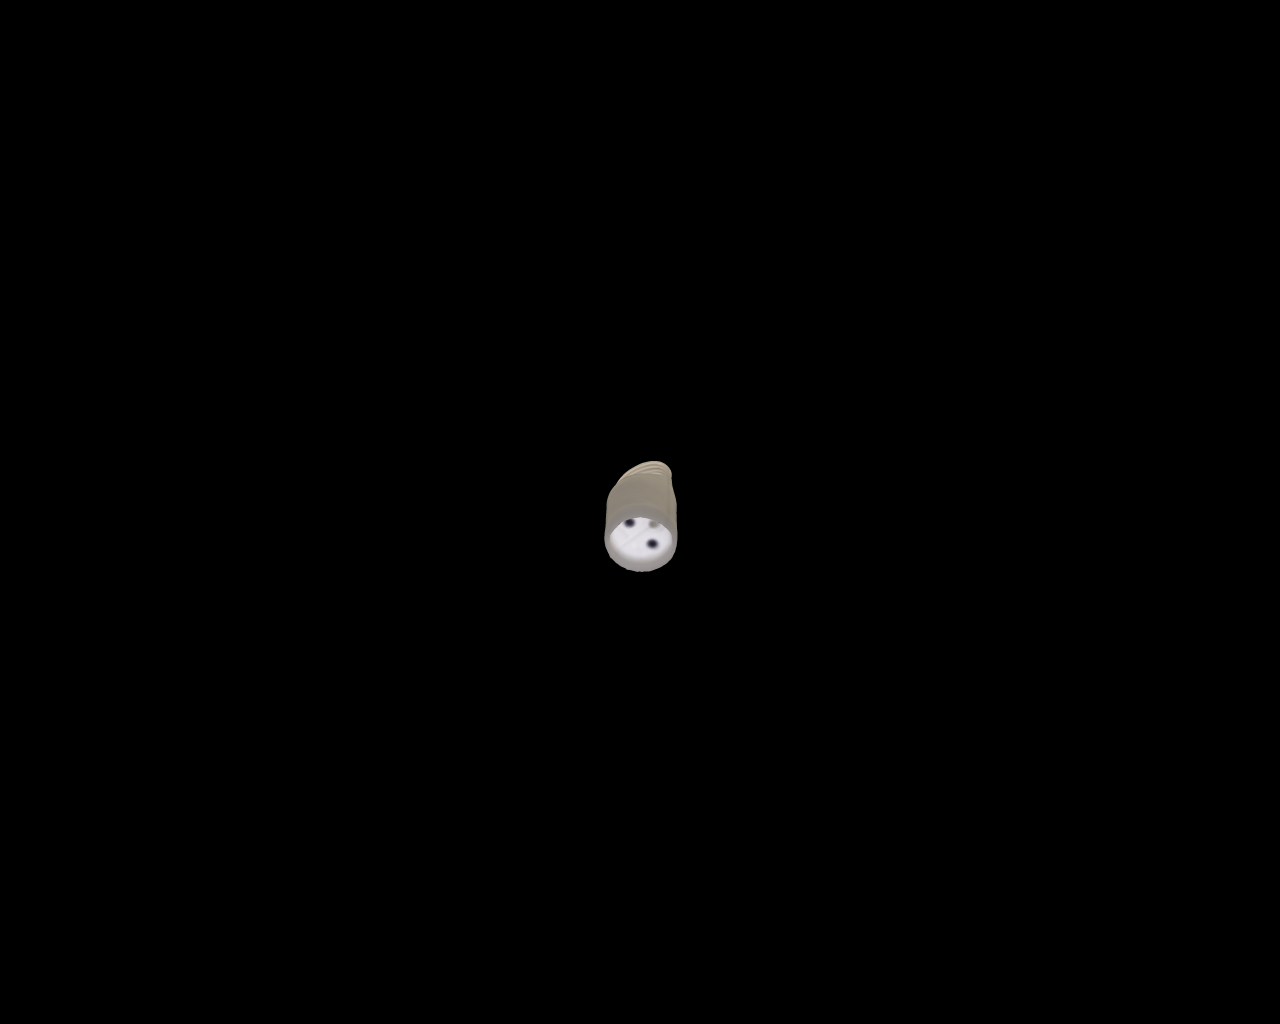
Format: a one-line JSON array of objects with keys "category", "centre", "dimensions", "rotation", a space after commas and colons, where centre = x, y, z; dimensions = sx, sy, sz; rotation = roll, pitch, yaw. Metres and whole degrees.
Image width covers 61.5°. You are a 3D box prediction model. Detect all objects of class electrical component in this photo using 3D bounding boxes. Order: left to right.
[{"category": "electrical component", "centre": [0.001, -0.003, 0.650], "dimensions": [0.043, 0.043, 0.081], "rotation": [0, 34, 0]}]
